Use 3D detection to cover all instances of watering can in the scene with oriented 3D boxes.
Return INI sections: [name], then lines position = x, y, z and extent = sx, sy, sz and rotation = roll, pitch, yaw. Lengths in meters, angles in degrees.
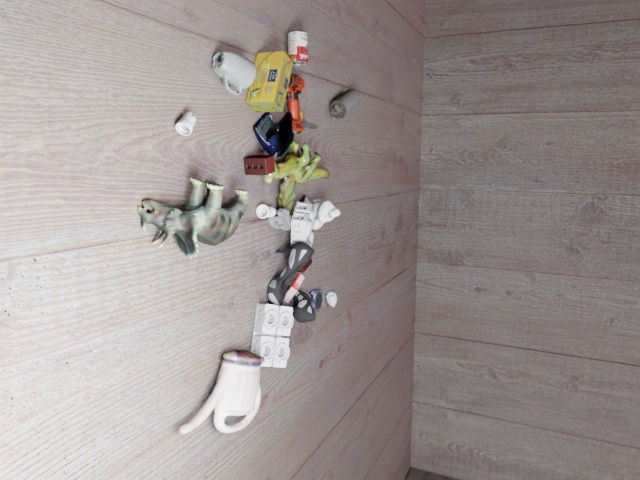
[watering can]
position = -0.250, 0.415, 1.412
extent = 0.344, 0.104, 0.227
rotation = 30, 65, -62

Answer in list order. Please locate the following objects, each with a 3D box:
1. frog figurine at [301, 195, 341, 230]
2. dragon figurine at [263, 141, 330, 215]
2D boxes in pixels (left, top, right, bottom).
[frog figurine]
position = 0.006, -0.093, 1.845
extent = 0.140, 0.159, 0.120
rotation = -53, 142, -50
[dragon figurine]
position = -0.083, -0.200, 1.750
extent = 0.244, 0.123, 0.405
rotation = -64, 150, -6
